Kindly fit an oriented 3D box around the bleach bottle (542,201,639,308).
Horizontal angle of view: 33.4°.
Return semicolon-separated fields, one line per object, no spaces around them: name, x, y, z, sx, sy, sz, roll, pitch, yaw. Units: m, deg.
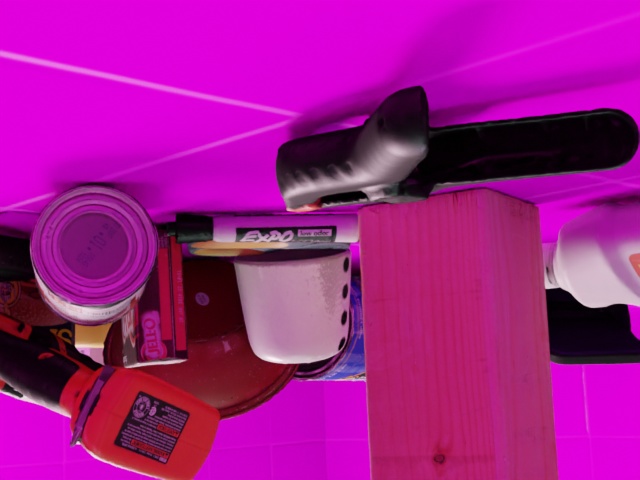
bleach bottle;0.254;0.012;0.663;0.251;0.068;0.102;-6;135;32

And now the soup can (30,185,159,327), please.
soup can;-0.128;0.011;0.603;0.068;0.068;0.102;-1;171;-13

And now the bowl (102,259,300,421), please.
bowl;-0.093;0.065;0.841;0.162;0.162;0.055;-2;132;-2

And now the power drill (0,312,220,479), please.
power drill;-0.158;0.101;0.708;0.188;0.057;0.184;15;168;37

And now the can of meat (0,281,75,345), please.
can of meat;-0.235;0.057;0.821;0.058;0.084;0.101;-8;170;33

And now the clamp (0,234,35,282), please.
clamp;-0.273;0.014;0.678;0.165;0.036;0.209;-11;170;43

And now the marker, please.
marker;-0.035;-0.007;0.671;0.121;0.020;0.020;0;171;-11

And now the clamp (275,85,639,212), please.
clamp;0.044;-0.034;0.452;0.120;0.039;0.172;6;175;-25

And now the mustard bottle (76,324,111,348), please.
mustard bottle;-0.192;0.064;0.941;0.191;0.058;0.096;-1;-162;1

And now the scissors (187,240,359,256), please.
scissors;-0.005;0.001;0.748;0.201;0.016;0.096;2;172;-29

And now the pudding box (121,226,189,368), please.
pudding box;-0.117;0.042;0.738;0.039;0.090;0.114;-1;172;-13

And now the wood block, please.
wood block;0.086;0.080;0.663;0.091;0.206;0.090;-8;170;33

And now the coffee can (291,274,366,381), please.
coffee can;0.019;0.081;0.993;0.103;0.103;0.140;-7;170;29
